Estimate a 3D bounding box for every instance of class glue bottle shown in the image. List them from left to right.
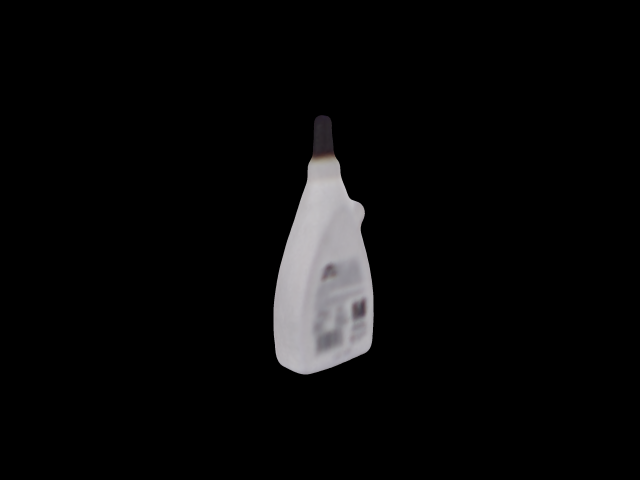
[{"bbox_3d":[0.004,0.001,0.400,0.078,0.173,0.037,-10,15,-42],"label":"glue bottle"}]
